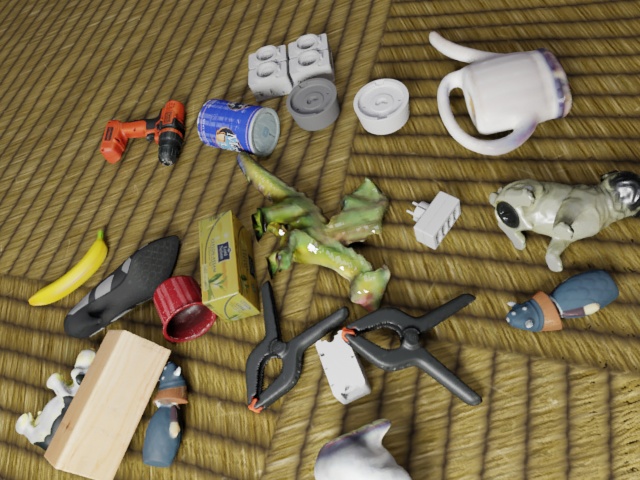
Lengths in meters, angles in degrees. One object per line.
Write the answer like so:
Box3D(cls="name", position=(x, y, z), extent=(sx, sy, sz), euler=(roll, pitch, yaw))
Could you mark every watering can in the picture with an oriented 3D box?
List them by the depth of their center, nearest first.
Box3D(cls="watering can", position=(0.324, -0.301, 0.955), extent=(0.224, 0.102, 0.356), euler=(-11, 56, 10))

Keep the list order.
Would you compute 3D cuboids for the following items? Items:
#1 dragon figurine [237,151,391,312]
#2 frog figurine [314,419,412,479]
Box3D(cls="dragon figurine", position=(0.003, -0.047, 0.928), extent=(0.243, 0.119, 0.419), euler=(-14, 57, -11))
Box3D(cls="frog figurine", position=(0.066, 0.326, 0.654), extent=(0.135, 0.122, 0.162), euler=(-41, 59, 33))
